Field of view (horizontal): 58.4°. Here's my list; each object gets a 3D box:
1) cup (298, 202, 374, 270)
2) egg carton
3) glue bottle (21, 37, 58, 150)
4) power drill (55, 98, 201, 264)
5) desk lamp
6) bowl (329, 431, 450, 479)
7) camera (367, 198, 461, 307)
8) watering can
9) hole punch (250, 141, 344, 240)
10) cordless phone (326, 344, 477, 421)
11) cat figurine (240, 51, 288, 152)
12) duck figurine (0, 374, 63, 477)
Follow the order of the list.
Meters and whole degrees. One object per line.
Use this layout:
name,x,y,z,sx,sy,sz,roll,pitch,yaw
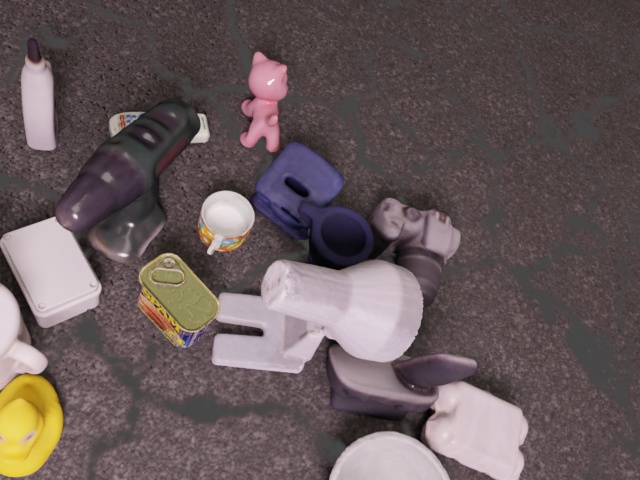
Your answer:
cup,0.007,0.003,0.815,0.118,0.095,0.092,38,57,0
egg carton,0.212,0.259,0.781,0.150,0.069,0.107,25,58,-8
glue bottle,-0.354,-0.190,0.722,0.037,0.173,0.078,1,64,-21
power drill,-0.227,-0.057,0.684,0.075,0.208,0.230,31,57,-4
desk lamp,-0.010,0.092,0.691,0.204,0.213,0.118,8,61,-18
bowl,0.075,0.322,0.690,0.168,0.074,0.167,10,61,-17
camera,0.138,0.020,0.856,0.143,0.100,0.137,21,58,-11
watering can,-0.358,0.084,0.566,0.173,0.194,0.101,9,61,-18
hole punch,-0.033,-0.072,0.840,0.108,0.091,0.101,37,57,0
cordless phone,0.096,0.160,0.716,0.148,0.185,0.094,11,61,-17
cat figurine,-0.080,-0.219,0.881,0.067,0.117,0.128,4,63,-20
duck figurine,-0.311,0.188,0.596,0.078,0.086,0.104,6,62,-19
